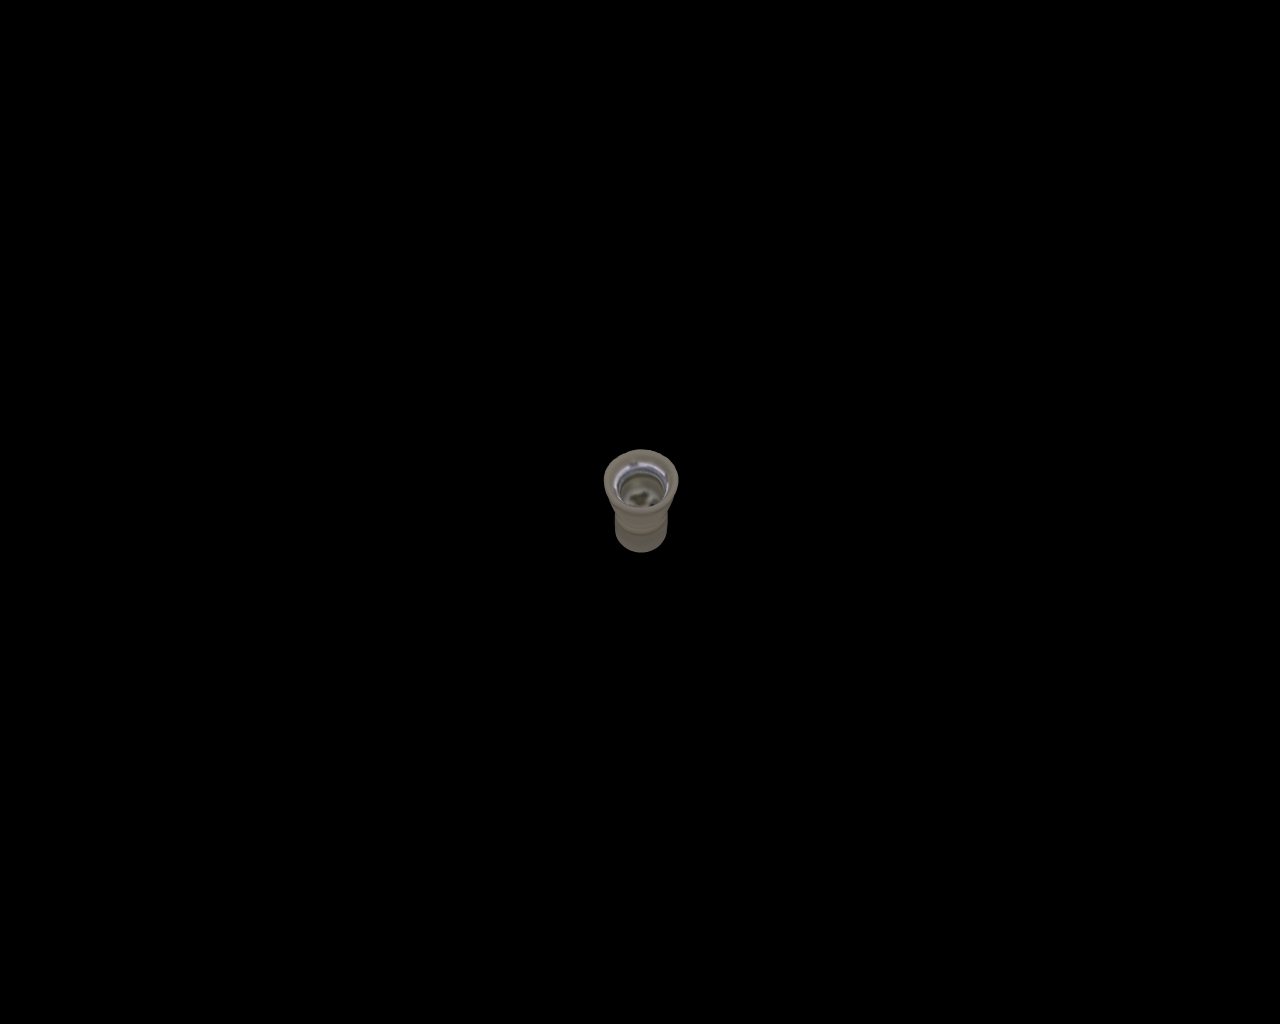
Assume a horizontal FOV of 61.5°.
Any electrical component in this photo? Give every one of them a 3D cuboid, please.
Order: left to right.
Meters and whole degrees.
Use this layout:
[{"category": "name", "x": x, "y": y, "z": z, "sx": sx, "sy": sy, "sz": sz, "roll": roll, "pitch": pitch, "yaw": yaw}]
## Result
[{"category": "electrical component", "x": 0.001, "y": -0.003, "z": 0.650, "sx": 0.044, "sy": 0.044, "sz": 0.065, "roll": 0, "pitch": -32, "yaw": 0}]
